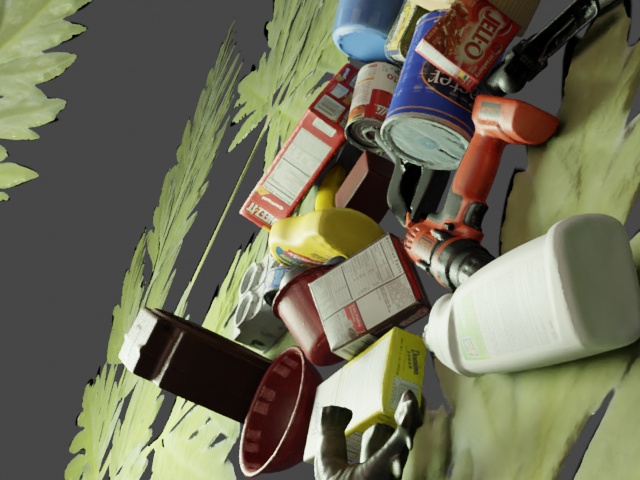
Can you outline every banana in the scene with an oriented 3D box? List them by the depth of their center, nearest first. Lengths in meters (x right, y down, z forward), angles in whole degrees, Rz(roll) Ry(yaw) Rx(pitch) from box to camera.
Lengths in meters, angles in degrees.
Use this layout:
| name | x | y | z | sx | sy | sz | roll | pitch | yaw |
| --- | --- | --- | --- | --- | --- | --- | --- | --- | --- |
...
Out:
| name | x | y | z | sx | sy | sz | roll | pitch | yaw |
| --- | --- | --- | --- | --- | --- | --- | --- | --- | --- |
| banana | 0.022 | -0.039 | 1.432 | 0.070 | 0.037 | 0.198 | -40 | 27 | 13 |

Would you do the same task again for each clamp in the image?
| name | x | y | z | sx | sy | sz | roll | pitch | yaw |
| --- | --- | --- | --- | --- | --- | --- | --- | --- | --- |
| clamp | 0.195 | -0.169 | 1.032 | 0.120 | 0.039 | 0.172 | -38 | -1 | -15 |
| clamp | 0.120 | -0.099 | 1.220 | 0.165 | 0.036 | 0.210 | -43 | 32 | 38 |

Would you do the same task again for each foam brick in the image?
| name | x | y | z | sx | sy | sz | roll | pitch | yaw |
| --- | --- | --- | --- | --- | --- | --- | --- | --- | --- |
| foam brick | 0.060 | -0.060 | 1.316 | 0.078 | 0.053 | 0.051 | -56 | 21 | 27 |

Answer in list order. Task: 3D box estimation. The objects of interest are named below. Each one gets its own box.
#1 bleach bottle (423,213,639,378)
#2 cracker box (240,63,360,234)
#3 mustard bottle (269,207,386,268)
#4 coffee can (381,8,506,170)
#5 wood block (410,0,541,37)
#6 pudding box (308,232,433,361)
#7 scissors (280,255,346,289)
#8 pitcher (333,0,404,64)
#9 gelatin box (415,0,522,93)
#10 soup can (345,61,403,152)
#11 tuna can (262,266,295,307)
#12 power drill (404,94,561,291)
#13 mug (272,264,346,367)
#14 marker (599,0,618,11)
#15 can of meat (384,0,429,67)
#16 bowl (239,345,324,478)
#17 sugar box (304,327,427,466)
| name | x | y | z | sx | sy | sz | roll | pitch | yaw |
| --- | --- | --- | --- | --- | --- | --- | --- | --- | --- |
| bleach bottle | 0.152 | 0.055 | 0.865 | 0.251 | 0.068 | 0.102 | 152 | 111 | -64 |
| cracker box | -0.012 | -0.127 | 1.514 | 0.214 | 0.072 | 0.164 | -53 | 2 | 37 |
| mustard bottle | -0.009 | 0.002 | 1.322 | 0.192 | 0.096 | 0.058 | -10 | 64 | 58 |
| coffee can | 0.133 | -0.161 | 1.143 | 0.103 | 0.102 | 0.140 | -30 | 38 | 62 |
| wood block | 0.175 | -0.299 | 1.224 | 0.090 | 0.090 | 0.206 | -64 | 18 | 8 |
| pudding box | 0.051 | 0.059 | 1.112 | 0.114 | 0.039 | 0.090 | -32 | 56 | 20 |
| scissors | 0.002 | 0.073 | 1.286 | 0.096 | 0.201 | 0.016 | -29 | 63 | -2 |
| pitcher | 0.096 | -0.369 | 1.501 | 0.145 | 0.149 | 0.243 | -2 | 67 | 45 |
| gelatin box | 0.153 | -0.206 | 1.090 | 0.089 | 0.073 | 0.030 | -51 | -2 | -23 |
| soup can | 0.074 | -0.175 | 1.393 | 0.069 | 0.068 | 0.102 | -42 | 29 | 53 |
| tuna can | -0.030 | 0.066 | 1.363 | 0.086 | 0.086 | 0.033 | -35 | 38 | 58 |
| power drill | 0.156 | -0.042 | 1.015 | 0.188 | 0.057 | 0.185 | -64 | 21 | 4 |
| mug | 0.016 | 0.083 | 1.203 | 0.081 | 0.117 | 0.093 | 55 | 161 | 31 |
| marker | 0.266 | -0.226 | 0.990 | 0.121 | 0.020 | 0.020 | -26 | 44 | 63 |
| can of meat | 0.130 | -0.272 | 1.375 | 0.102 | 0.057 | 0.084 | -65 | 16 | 2 |
| bowl | -0.035 | 0.208 | 1.248 | 0.162 | 0.055 | 0.162 | -55 | 21 | 33 |
| sugar box | 0.045 | 0.167 | 1.092 | 0.176 | 0.048 | 0.093 | 132 | 155 | -53 |
